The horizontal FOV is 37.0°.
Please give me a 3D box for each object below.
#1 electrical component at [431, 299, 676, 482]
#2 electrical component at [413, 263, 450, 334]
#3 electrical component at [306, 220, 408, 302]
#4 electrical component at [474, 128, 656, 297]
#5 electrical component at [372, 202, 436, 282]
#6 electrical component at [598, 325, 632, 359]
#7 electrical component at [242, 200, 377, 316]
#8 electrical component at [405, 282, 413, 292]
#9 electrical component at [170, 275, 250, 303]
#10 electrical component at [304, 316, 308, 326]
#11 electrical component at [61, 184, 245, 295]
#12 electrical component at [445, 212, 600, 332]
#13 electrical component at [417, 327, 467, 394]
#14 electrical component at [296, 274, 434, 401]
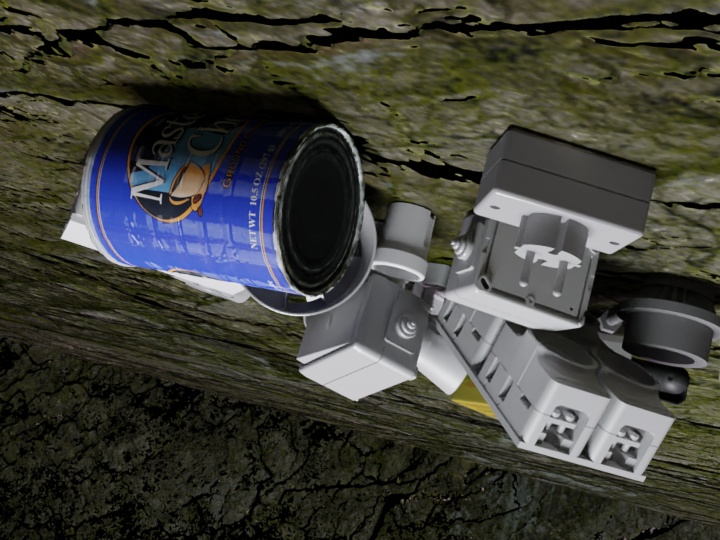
[{"bbox_3d":[0.138,0.067,0.794,0.105,0.060,0.186,18,-162,-22],"label":"electrical component"},{"bbox_3d":[0.073,0.034,0.907,0.058,0.057,0.078,7,165,32],"label":"electrical component"},{"bbox_3d":[0.000,0.000,0.848,0.078,0.057,0.113,15,167,3],"label":"electrical component"},{"bbox_3d":[0.105,-0.024,0.578,0.083,0.075,0.047,16,167,-4],"label":"electrical component"},{"bbox_3d":[0.031,-0.020,0.751,0.040,0.046,0.040,15,168,3],"label":"electrical component"},{"bbox_3d":[0.178,0.070,0.926,0.062,0.061,0.096,9,179,-41],"label":"electrical component"},{"bbox_3d":[-0.042,-0.017,0.743,0.099,0.099,0.064,17,173,-9],"label":"electrical component"},{"bbox_3d":[0.032,0.027,0.959,0.043,0.043,0.062,24,164,-32],"label":"electrical component"},{"bbox_3d":[-0.132,0.002,1.031,0.077,0.044,0.079,24,172,-33],"label":"electrical component"},{"bbox_3d":[-0.016,0.063,1.171,0.079,0.043,0.077,13,167,12],"label":"electrical component"},{"bbox_3d":[-0.153,-0.037,0.860,0.150,0.061,0.089,19,167,-17],"label":"electrical component"},{"bbox_3d":[0.100,-0.002,0.711,0.096,0.061,0.061,19,167,-15],"label":"electrical component"},{"bbox_3d":[0.054,0.065,0.861,0.065,0.044,0.044,29,166,-4],"label":"electrical component"},{"bbox_3d":[0.004,0.046,0.771,0.061,0.061,0.096,29,148,-22],"label":"electrical component"}]
